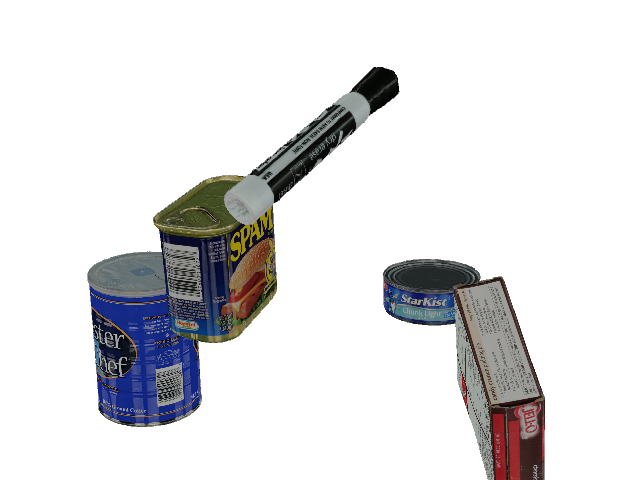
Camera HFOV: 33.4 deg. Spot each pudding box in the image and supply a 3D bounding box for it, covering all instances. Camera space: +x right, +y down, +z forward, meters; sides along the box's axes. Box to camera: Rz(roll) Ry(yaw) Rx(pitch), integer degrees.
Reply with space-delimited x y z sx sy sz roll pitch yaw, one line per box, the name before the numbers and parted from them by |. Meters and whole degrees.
pudding box | 0.116 0.094 0.696 0.039 0.090 0.113 -10 40 -2

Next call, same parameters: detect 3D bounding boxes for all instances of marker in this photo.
marker | -0.001 -0.050 0.521 0.020 0.020 0.121 0 36 50

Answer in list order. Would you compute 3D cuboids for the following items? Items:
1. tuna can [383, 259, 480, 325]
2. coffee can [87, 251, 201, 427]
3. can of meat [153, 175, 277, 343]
tuna can | 0.098 0.045 0.946 0.086 0.034 0.086 0 17 0
coffee can | -0.168 0.093 1.031 0.103 0.140 0.103 0 20 0
can of meat | -0.068 0.012 0.736 0.057 0.084 0.102 7 24 20
